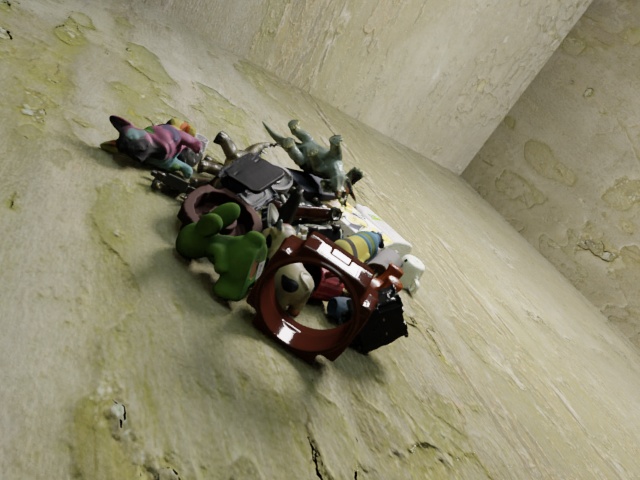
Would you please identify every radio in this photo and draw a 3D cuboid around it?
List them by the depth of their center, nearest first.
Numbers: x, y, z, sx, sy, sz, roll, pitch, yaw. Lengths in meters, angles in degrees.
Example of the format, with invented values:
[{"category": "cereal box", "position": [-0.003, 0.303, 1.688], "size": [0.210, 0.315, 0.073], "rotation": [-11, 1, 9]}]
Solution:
[{"category": "radio", "position": [-0.030, -0.150, 1.656], "size": [0.131, 0.073, 0.229], "rotation": [45, 22, 27]}]

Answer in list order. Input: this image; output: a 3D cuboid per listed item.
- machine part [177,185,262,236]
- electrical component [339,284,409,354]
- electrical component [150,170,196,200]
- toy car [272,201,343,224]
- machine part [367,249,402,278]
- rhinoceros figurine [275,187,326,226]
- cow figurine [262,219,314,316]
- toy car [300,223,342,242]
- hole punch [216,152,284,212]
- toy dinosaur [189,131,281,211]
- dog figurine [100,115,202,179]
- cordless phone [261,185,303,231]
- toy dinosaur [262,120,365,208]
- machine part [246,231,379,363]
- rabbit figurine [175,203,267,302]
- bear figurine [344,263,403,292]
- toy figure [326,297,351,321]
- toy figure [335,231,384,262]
[{"category": "machine part", "position": [-0.213, -0.037, 1.136], "size": [0.179, 0.056, 0.179], "rotation": [25, 37, -20]}, {"category": "electrical component", "position": [0.107, 0.166, 1.099], "size": [0.058, 0.134, 0.114], "rotation": [-116, -173, -56]}, {"category": "electrical component", "position": [-0.331, -0.121, 1.205], "size": [0.102, 0.045, 0.078], "rotation": [26, -6, -26]}, {"category": "toy car", "position": [-0.036, -0.069, 1.374], "size": [0.202, 0.053, 0.089], "rotation": [4, 2, -31]}, {"category": "machine part", "position": [0.168, 0.077, 1.447], "size": [0.079, 0.079, 0.243], "rotation": [38, 21, 10]}, {"category": "rhinoceros figurine", "position": [-0.066, -0.082, 1.472], "size": [0.190, 0.073, 0.112], "rotation": [19, 36, -38]}, {"category": "cow figurine", "position": [-0.074, 0.046, 1.097], "size": [0.085, 0.127, 0.195], "rotation": [17, 31, -44]}, {"category": "toy car", "position": [-0.003, -0.004, 1.373], "size": [0.056, 0.073, 0.201], "rotation": [9, 8, 31]}, {"category": "hole punch", "position": [-0.159, -0.130, 1.240], "size": [0.116, 0.092, 0.142], "rotation": [36, 51, 17]}, {"category": "toy dinosaur", "position": [-0.204, -0.177, 1.380], "size": [0.198, 0.105, 0.471], "rotation": [33, 36, -13]}, {"category": "dog figurine", "position": [-0.399, -0.236, 1.264], "size": [0.219, 0.108, 0.192], "rotation": [13, 31, -38]}, {"category": "cordless phone", "position": [-0.088, -0.059, 1.226], "size": [0.089, 0.184, 0.147], "rotation": [24, 24, -14]}, {"category": "toy dinosaur", "position": [-0.015, -0.239, 1.606], "size": [0.405, 0.131, 0.192], "rotation": [38, -20, 42]}, {"category": "machine part", "position": [-0.014, 0.104, 0.962], "size": [0.201, 0.201, 0.087], "rotation": [35, 25, 1]}, {"category": "rabbit figurine", "position": [-0.194, 0.015, 1.000], "size": [0.170, 0.159, 0.121], "rotation": [22, 30, 10]}, {"category": "bear figurine", "position": [0.084, 0.076, 1.269], "size": [0.196, 0.132, 0.120], "rotation": [40, 21, -2]}, {"category": "toy figure", "position": [0.085, 0.166, 1.177], "size": [0.154, 0.058, 0.064], "rotation": [21, 63, -33]}, {"category": "toy figure", "position": [0.093, 0.022, 1.400], "size": [0.180, 0.082, 0.089], "rotation": [-31, 98, -40]}]
